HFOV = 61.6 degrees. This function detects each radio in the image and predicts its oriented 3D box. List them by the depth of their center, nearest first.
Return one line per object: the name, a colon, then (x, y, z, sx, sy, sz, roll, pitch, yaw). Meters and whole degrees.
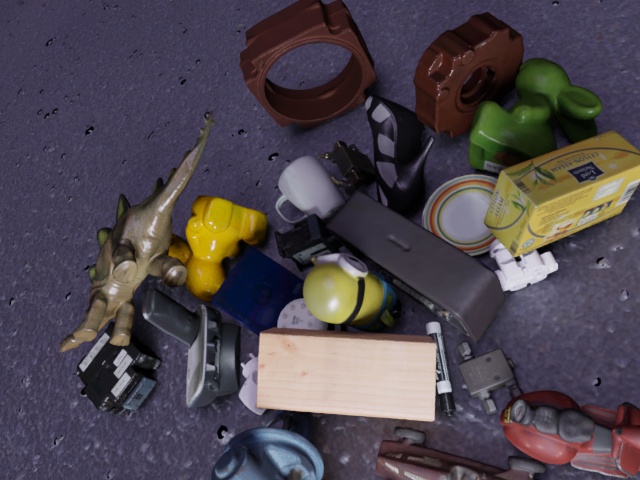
radio: (0.126, 0.033, 0.707, 0.230, 0.131, 0.073, 37, 85, 36)

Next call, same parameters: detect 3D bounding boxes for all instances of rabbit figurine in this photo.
rabbit figurine: (0.299, -0.178, 0.738, 0.159, 0.121, 0.170, 19, 76, 27)
rabbit figurine: (-0.191, 0.015, 0.900, 0.163, 0.122, 0.173, 8, 87, 34)

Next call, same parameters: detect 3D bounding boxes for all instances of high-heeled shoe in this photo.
high-heeled shoe: (0.107, -0.140, 0.869, 0.145, 0.086, 0.249, -63, 30, 23)

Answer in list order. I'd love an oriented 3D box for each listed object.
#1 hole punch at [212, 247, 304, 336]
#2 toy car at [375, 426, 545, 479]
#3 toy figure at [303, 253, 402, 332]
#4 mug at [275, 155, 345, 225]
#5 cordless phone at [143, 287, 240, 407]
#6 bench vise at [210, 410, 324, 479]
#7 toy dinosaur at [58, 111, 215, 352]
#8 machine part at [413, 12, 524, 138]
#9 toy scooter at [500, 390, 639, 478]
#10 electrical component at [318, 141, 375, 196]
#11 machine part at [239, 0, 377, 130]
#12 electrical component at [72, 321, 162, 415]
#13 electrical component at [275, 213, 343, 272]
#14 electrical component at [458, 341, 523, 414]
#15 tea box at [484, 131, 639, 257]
hole punch: (-0.087, 0.085, 0.820, 0.116, 0.092, 0.142, 28, 75, 32)
toy car: (0.156, 0.273, 0.611, 0.202, 0.053, 0.089, 7, 71, 29)
toy figure: (0.048, 0.077, 0.695, 0.082, 0.180, 0.089, -11, 62, 25)
mug: (-0.015, -0.067, 0.869, 0.109, 0.080, 0.107, -40, 62, -2)
cordless phone: (-0.196, 0.154, 0.778, 0.089, 0.184, 0.146, -13, 58, 16)
bench vise: (-0.031, 0.286, 0.647, 0.129, 0.223, 0.241, -42, 18, 22)
toy dinosaur: (-0.294, 0.007, 0.866, 0.471, 0.105, 0.199, -47, 43, 15)
machine part: (0.217, -0.233, 0.780, 0.179, 0.179, 0.056, -40, 57, 3)
toy scooter: (0.270, 0.194, 0.542, 0.184, 0.135, 0.075, 6, 68, 31)
electrical component: (0.046, -0.118, 0.870, 0.045, 0.078, 0.102, -47, 54, 28)
machine part: (-0.017, -0.291, 0.915, 0.202, 0.200, 0.087, -21, 59, 17)
electrical component: (-0.333, 0.219, 0.893, 0.134, 0.058, 0.115, 33, 84, 36)
electrical component: (-0.002, -0.003, 0.829, 0.119, 0.074, 0.048, -27, 55, 18)
electrical component: (0.208, 0.162, 0.661, 0.063, 0.021, 0.094, -27, 54, 12)
tea box: (0.296, -0.056, 0.652, 0.170, 0.098, 0.068, -18, 53, -15)
